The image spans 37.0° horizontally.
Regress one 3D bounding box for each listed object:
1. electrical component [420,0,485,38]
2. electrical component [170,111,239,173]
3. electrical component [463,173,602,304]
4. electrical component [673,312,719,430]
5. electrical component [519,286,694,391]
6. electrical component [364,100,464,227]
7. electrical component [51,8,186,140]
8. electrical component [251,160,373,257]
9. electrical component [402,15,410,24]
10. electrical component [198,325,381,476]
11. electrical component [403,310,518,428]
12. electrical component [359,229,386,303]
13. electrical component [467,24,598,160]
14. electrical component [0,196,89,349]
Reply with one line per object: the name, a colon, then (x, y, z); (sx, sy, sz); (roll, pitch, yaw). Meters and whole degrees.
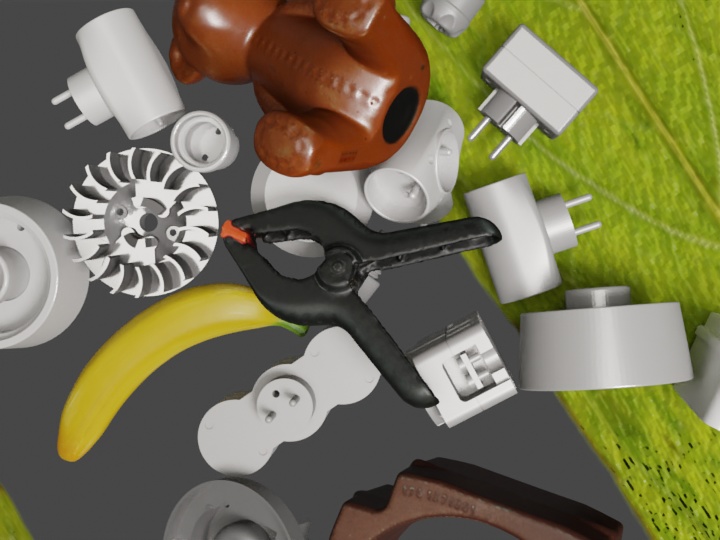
electrical component: (0.069, -0.186, 0.707); (0.035, 0.035, 0.061); (37, 93, 2)
electrical component: (-0.102, -0.085, 0.722); (0.040, 0.046, 0.040); (0, 93, 5)
electrical component: (0.118, -0.027, 0.707); (0.079, 0.044, 0.077); (-19, 91, 6)
electrical component: (0.249, 0.072, 0.667); (0.078, 0.113, 0.057); (23, 98, 3)
electrical component: (0.152, 0.041, 0.679); (0.108, 0.108, 0.060); (-5, 87, 5)
electrical component: (0.040, -0.057, 0.702); (0.044, 0.077, 0.079); (5, 133, 24)
electrical component: (-0.170, -0.123, 0.726); (0.079, 0.044, 0.077); (-28, 91, 6)
electrical component: (-0.029, -0.049, 0.715); (0.080, 0.051, 0.080); (0, 93, 5)
electrical component: (0.012, -0.137, 0.709); (0.045, 0.045, 0.055); (-2, 93, 5)
electrical component: (-0.047, 0.087, 0.712); (0.138, 0.074, 0.052); (-35, 90, 6)
electrical component: (0.063, 0.064, 0.693); (0.056, 0.089, 0.050); (-28, 90, 6)
electrical component: (0.000, 0.000, 0.724); (0.035, 0.035, 0.061); (38, 92, 2)
electrical component: (0.103, -0.107, 0.702); (0.066, 0.047, 0.076); (41, 96, 2)
electrical component: (-0.247, 0.003, 0.732); (0.108, 0.060, 0.108); (0, 93, 5)
